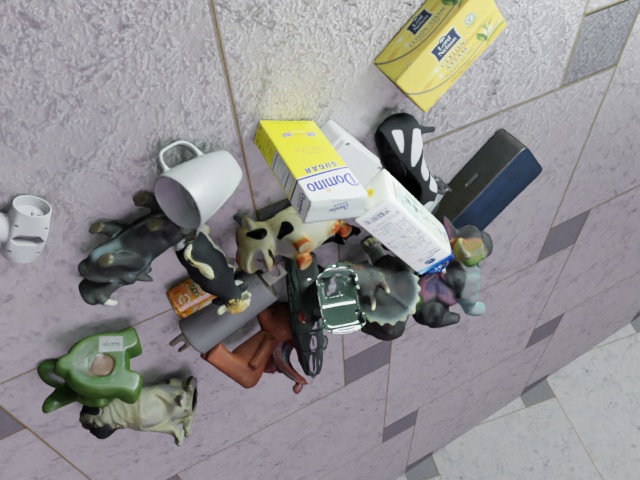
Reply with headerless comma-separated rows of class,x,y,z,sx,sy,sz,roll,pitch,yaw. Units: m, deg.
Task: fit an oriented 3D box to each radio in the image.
radio,0.337,-0.102,1.102,0.131,0.073,0.229,18,120,-48

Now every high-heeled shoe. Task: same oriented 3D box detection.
high-heeled shoe,0.132,-0.099,0.926,0.145,0.086,0.248,-18,128,-39

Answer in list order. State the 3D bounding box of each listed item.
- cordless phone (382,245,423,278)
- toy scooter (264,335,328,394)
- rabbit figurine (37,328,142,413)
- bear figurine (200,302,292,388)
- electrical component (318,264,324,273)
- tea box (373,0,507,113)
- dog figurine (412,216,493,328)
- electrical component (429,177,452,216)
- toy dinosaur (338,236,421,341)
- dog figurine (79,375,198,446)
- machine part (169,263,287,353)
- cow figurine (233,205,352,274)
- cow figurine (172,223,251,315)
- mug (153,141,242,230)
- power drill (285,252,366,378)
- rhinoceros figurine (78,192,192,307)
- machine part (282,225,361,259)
cordless phone,0.203,0.042,1.167,0.184,0.089,0.146,6,129,-27
toy scooter,-0.046,0.238,1.125,0.184,0.135,0.075,-46,140,11
rabbit figurine,-0.376,0.239,0.892,0.159,0.121,0.170,-7,150,-28
bear figurine,-0.121,0.183,1.043,0.132,0.120,0.196,38,75,-11
electrical component,0.003,0.094,1.043,0.045,0.102,0.078,-32,121,-16
tea box,0.173,-0.283,0.777,0.169,0.068,0.098,-47,143,17
dog figurine,0.253,0.062,1.078,0.192,0.109,0.218,-17,130,2
electrical component,0.193,-0.069,1.045,0.075,0.048,0.119,5,128,-40
toy dinosaur,0.124,0.137,1.100,0.131,0.192,0.404,-28,142,-6
dog figurine,-0.344,0.317,1.041,0.191,0.121,0.172,4,172,1
machine part,-0.161,0.123,0.957,0.243,0.079,0.079,-36,143,0
cow figurine,-0.054,-0.015,0.870,0.195,0.127,0.085,-37,147,-22
cow figurine,-0.156,0.058,0.827,0.068,0.098,0.167,-36,116,-4
mug,-0.165,-0.084,0.724,0.081,0.109,0.107,-28,-168,47
power drill,0.003,0.126,0.927,0.086,0.232,0.207,-7,172,-17
rhinoceros figurine,-0.272,0.017,0.766,0.190,0.073,0.112,-40,154,4
machine part,-0.002,-0.003,0.944,0.139,0.084,0.039,-17,108,-13
